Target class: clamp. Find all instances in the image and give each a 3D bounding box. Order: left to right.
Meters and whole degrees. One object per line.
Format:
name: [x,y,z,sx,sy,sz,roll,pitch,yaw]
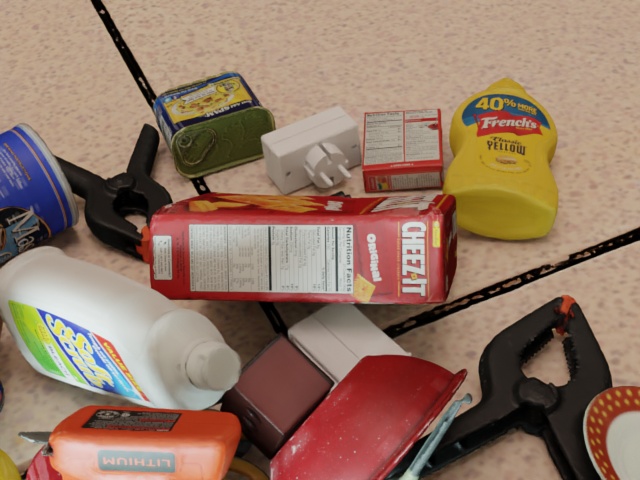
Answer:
clamp: [-0.175,-0.048,0.981,0.120,0.039,0.172,-29,53,-20]
clamp: [0.157,0.124,0.741,0.165,0.036,0.209,21,49,20]

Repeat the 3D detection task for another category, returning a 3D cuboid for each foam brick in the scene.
foam brick: [-0.031,0.108,0.730,0.053,0.078,0.051,42,66,10]

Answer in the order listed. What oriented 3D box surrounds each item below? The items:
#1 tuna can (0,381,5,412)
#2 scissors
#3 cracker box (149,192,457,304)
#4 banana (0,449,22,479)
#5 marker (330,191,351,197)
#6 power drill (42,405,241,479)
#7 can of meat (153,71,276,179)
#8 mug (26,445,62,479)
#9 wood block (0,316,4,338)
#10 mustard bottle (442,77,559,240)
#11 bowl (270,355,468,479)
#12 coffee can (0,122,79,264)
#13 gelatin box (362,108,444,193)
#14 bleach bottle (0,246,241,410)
tuna can: [-0.289,0.119,0.818,0.086,0.034,0.086,-5,42,4]
scissors: [-0.095,0.146,0.684,0.096,0.016,0.201,46,19,22]
cracker box: [-0.005,0.001,0.820,0.214,0.072,0.164,0,7,10]
banana: [-0.226,0.211,0.705,0.069,0.037,0.197,-2,42,7]
marker: [-0.028,-0.018,0.938,0.121,0.020,0.020,-18,43,-11]
power drill: [-0.085,0.192,0.605,0.184,0.188,0.057,3,7,2]
can of meat: [-0.104,-0.114,1.028,0.102,0.057,0.084,-19,41,-12]
mug: [-0.134,0.174,0.701,0.117,0.093,0.082,-1,32,-27]
wood block: [-0.288,0.091,0.754,0.090,0.091,0.206,-8,42,0]
mustard bottle: [0.163,-0.084,0.951,0.096,0.058,0.191,9,43,5]
bowl: [0.019,0.124,0.666,0.055,0.162,0.161,42,57,7]
coffee can: [-0.297,-0.026,0.927,0.140,0.103,0.103,-31,47,-23]
gelatin box: [0.077,-0.084,0.986,0.073,0.030,0.089,-4,43,8]
bleach bottle: [-0.139,0.064,0.741,0.068,0.102,0.251,-35,23,-31]
